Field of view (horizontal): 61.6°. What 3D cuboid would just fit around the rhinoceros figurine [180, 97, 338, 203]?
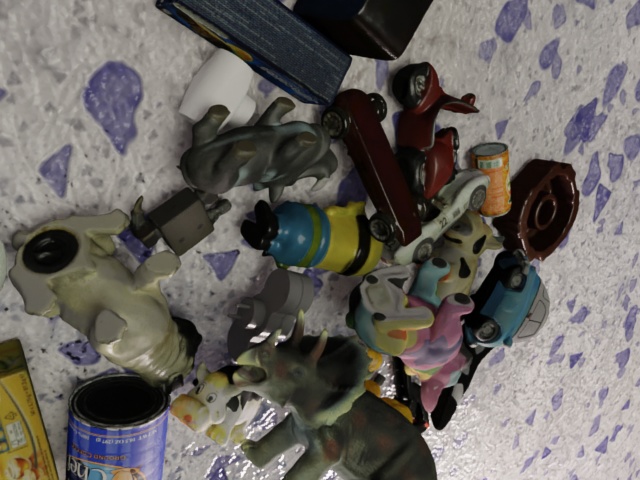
[{"bbox_3d":[-0.052,-0.086,0.569,0.190,0.073,0.112,-14,146,-44],"label":"rhinoceros figurine"}]

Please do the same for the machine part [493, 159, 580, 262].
[{"bbox_3d":[0.376,-0.052,0.926,0.179,0.056,0.179,-14,116,-32],"label":"machine part"}]

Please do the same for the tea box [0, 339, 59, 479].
[{"bbox_3d":[-0.320,0.194,0.521,0.098,0.068,0.169,-14,116,-30],"label":"tea box"}]

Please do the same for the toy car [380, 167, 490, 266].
[{"bbox_3d":[0.159,-0.037,0.765,0.202,0.074,0.056,-43,127,-14],"label":"toy car"}]

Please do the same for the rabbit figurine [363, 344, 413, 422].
[{"bbox_3d":[0.044,0.230,0.727,0.121,0.173,0.162,27,87,-44],"label":"rabbit figurine"}]

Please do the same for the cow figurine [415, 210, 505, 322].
[{"bbox_3d":[0.209,0.043,0.826,0.127,0.086,0.194,-7,115,-35],"label":"cow figurine"}]

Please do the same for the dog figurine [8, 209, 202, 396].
[{"bbox_3d":[-0.213,0.074,0.548,0.121,0.172,0.190,-44,160,-29],"label":"dog figurine"}]

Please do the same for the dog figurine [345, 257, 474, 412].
[{"bbox_3d":[0.126,0.144,0.736,0.191,0.109,0.219,-11,128,-15],"label":"dog figurine"}]

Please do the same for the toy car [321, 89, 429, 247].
[{"bbox_3d":[0.068,-0.087,0.662,0.089,0.053,0.202,-34,103,-43],"label":"toy car"}]

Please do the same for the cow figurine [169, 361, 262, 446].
[{"bbox_3d":[-0.111,0.182,0.627,0.098,0.068,0.167,-57,165,-15],"label":"cow figurine"}]

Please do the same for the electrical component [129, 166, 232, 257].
[{"bbox_3d":[-0.150,-0.029,0.572,0.102,0.045,0.078,-42,155,-11],"label":"electrical component"}]

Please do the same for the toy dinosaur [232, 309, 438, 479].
[{"bbox_3d":[0.053,0.246,0.609,0.404,0.131,0.192,42,85,-10],"label":"toy dinosaur"}]

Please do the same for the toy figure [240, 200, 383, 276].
[{"bbox_3d":[-0.004,0.000,0.656,0.180,0.082,0.089,5,69,-40],"label":"toy figure"}]

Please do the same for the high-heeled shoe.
[{"bbox_3d":[0.265,0.203,0.912,0.145,0.086,0.248,18,79,-21],"label":"high-heeled shoe"}]

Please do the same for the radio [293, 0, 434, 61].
[{"bbox_3d":[0.075,-0.307,0.563,0.073,0.131,0.229,32,88,-39],"label":"radio"}]

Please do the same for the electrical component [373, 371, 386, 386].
[{"bbox_3d":[0.061,0.242,0.839,0.094,0.021,0.063,-52,129,-8],"label":"electrical component"}]

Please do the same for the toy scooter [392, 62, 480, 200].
[{"bbox_3d":[0.158,-0.144,0.725,0.135,0.075,0.183,-12,110,-33],"label":"toy scooter"}]

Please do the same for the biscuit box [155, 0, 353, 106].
[{"bbox_3d":[-0.060,-0.209,0.551,0.202,0.059,0.062,24,92,-38],"label":"biscuit box"}]

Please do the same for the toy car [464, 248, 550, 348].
[{"bbox_3d":[0.294,0.099,0.822,0.103,0.109,0.161,26,109,-2],"label":"toy car"}]
